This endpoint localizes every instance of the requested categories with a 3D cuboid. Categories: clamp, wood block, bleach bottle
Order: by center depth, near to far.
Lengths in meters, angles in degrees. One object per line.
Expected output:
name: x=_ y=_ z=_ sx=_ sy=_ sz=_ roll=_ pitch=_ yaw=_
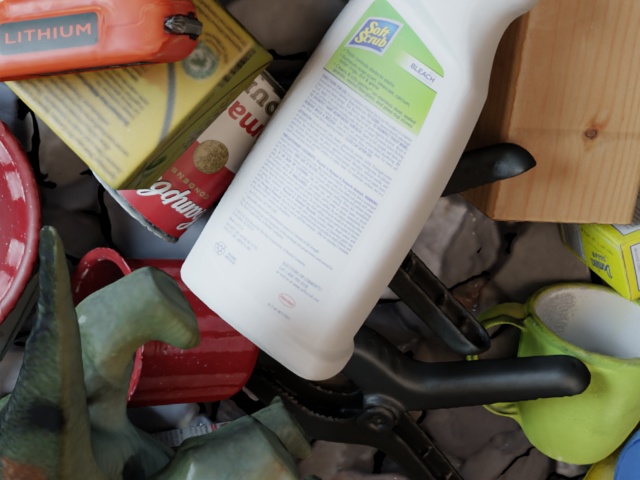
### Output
bleach bottle: x=0.035 y=-0.058 z=0.526 sx=0.102 sy=0.068 sz=0.251 roll=37 pitch=106 yaw=10
wood block: x=0.134 y=-0.121 z=0.589 sx=0.090 sy=0.090 sz=0.206 roll=2 pitch=110 yaw=-15
clamp: x=0.030 y=-0.003 z=0.592 sx=0.172 sy=0.039 sz=0.120 roll=10 pitch=105 yaw=24
clamp: x=0.041 y=0.108 z=0.665 sx=0.210 sy=0.036 sz=0.165 roll=15 pitch=129 yaw=1

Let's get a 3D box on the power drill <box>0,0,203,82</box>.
power drill: x=-0.126 y=-0.161 z=0.437 sx=0.184 sy=0.057 sz=0.188 roll=-4 pitch=100 yaw=9

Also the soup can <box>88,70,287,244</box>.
soup can: x=-0.067 y=-0.057 z=0.578 sx=0.102 sy=0.068 sz=0.068 roll=-44 pitch=114 yaw=5

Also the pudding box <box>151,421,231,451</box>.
pudding box: x=-0.078 y=0.176 z=0.685 sx=0.090 sy=0.039 sz=0.113 roll=-7 pitch=115 yaw=-12

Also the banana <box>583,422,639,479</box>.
banana: x=0.224 y=0.167 z=0.754 sx=0.069 sy=0.037 sz=0.198 roll=36 pitch=99 yaw=-22

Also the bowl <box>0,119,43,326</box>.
bowl: x=-0.229 y=-0.012 z=0.552 sx=0.161 sy=0.055 sz=0.162 roll=-5 pitch=103 yaw=-22

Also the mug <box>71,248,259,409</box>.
mug: x=-0.094 y=0.056 z=0.605 sx=0.081 sy=0.093 sz=0.117 roll=2 pitch=154 yaw=-39

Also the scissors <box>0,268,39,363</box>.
scissors: x=-0.203 y=0.110 z=0.641 sx=0.202 sy=0.016 sz=0.096 roll=-41 pitch=116 yaw=5

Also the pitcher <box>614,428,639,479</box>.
pitcher: x=0.314 y=0.166 z=0.706 sx=0.242 sy=0.145 sz=0.149 roll=-2 pitch=108 yaw=-24

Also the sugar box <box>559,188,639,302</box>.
sugar box: x=0.243 y=-0.028 z=0.650 sx=0.176 sy=0.093 sz=0.048 roll=-19 pitch=115 yaw=-5
